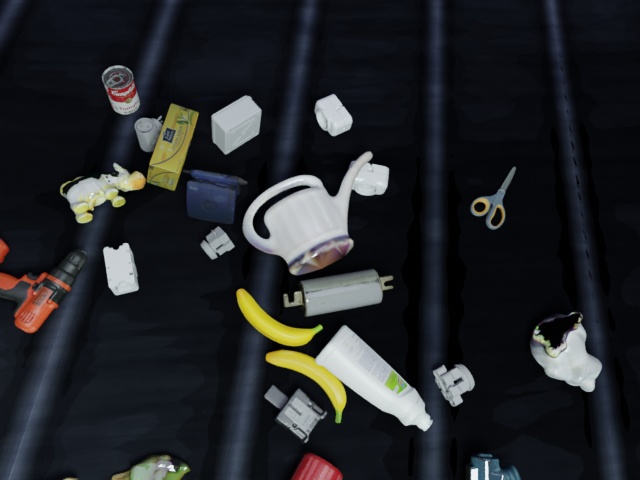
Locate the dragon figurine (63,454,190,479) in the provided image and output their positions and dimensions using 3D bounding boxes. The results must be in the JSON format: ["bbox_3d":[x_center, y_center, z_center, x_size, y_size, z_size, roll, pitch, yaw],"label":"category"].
[{"bbox_3d":[-0.286,0.488,0.861,0.410,0.248,0.119,9,-34,-6],"label":"dragon figurine"}]

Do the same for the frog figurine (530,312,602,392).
[{"bbox_3d":[0.536,0.245,1.115,0.122,0.157,0.140,-10,37,46],"label":"frog figurine"}]

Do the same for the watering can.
[{"bbox_3d":[0.003,-0.058,1.146,0.349,0.227,0.102,-25,-19,-8],"label":"watering can"}]
